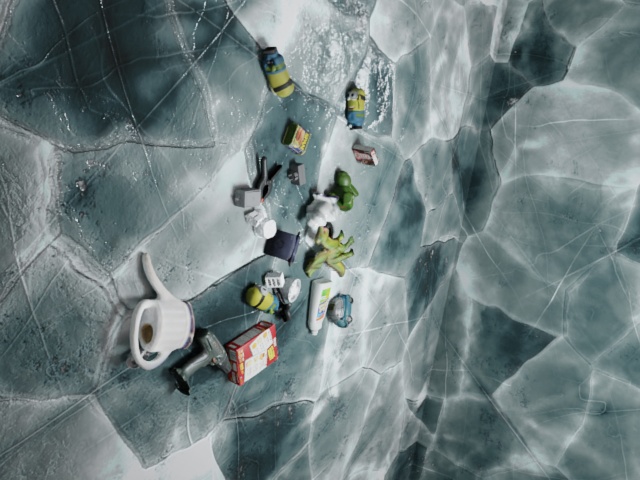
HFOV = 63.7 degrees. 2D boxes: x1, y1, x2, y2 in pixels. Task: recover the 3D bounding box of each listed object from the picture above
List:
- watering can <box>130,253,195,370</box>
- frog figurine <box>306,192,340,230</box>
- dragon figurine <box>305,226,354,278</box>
[{"bbox_3d":[-0.488,0.221,1.604,0.104,0.350,0.223,-2,-10,31],"label":"watering can"},{"bbox_3d":[0.007,-0.108,2.151,0.137,0.161,0.121,18,-16,-5],"label":"frog figurine"},{"bbox_3d":[0.029,0.083,2.288,0.245,0.400,0.124,-25,49,-25],"label":"dragon figurine"}]
